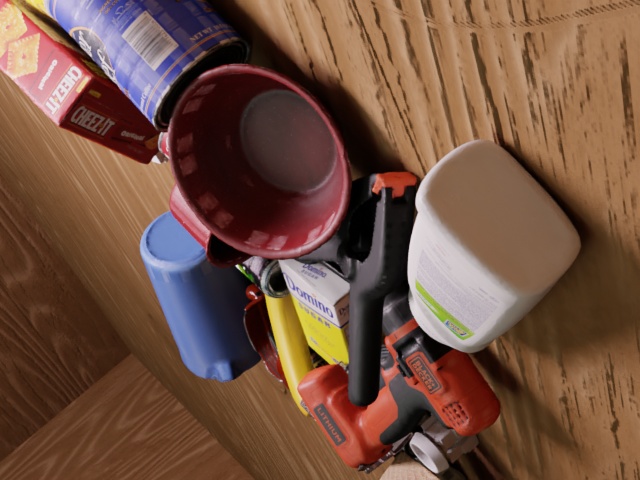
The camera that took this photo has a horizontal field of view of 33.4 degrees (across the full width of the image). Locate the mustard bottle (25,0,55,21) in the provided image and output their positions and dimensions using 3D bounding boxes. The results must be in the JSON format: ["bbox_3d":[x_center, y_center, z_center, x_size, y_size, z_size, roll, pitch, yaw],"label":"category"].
[{"bbox_3d":[-0.233,-0.230,1.066,0.192,0.058,0.096,36,169,38],"label":"mustard bottle"}]

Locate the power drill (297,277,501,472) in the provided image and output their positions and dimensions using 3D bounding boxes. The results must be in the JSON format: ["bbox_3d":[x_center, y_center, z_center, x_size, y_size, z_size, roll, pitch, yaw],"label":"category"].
[{"bbox_3d":[0.055,0.116,0.962,0.184,0.057,0.188,56,139,10],"label":"power drill"}]

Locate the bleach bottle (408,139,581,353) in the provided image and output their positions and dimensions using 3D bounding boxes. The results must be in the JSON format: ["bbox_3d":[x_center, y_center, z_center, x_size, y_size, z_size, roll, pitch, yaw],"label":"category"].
[{"bbox_3d":[0.099,0.022,0.742,0.102,0.068,0.251,48,166,10],"label":"bleach bottle"}]

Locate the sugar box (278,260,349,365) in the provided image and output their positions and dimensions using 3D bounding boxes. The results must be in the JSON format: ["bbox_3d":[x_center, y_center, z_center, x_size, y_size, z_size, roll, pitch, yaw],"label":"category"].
[{"bbox_3d":[0.013,0.081,1.134,0.093,0.048,0.176,39,162,34],"label":"sugar box"}]

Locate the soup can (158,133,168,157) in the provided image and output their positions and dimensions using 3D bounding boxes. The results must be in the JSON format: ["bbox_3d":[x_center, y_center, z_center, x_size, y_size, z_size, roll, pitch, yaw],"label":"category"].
[{"bbox_3d":[-0.098,-0.078,1.030,0.102,0.068,0.068,43,163,20],"label":"soup can"}]

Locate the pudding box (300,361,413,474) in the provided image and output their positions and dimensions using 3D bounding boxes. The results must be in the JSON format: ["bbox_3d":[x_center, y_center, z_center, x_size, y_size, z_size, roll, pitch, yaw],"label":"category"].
[{"bbox_3d":[0.037,0.193,1.155,0.113,0.039,0.090,43,151,6],"label":"pudding box"}]

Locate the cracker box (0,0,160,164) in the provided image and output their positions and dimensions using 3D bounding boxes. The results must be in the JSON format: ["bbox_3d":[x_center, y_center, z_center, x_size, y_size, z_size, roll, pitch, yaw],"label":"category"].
[{"bbox_3d":[-0.277,-0.183,1.161,0.214,0.072,0.164,42,-171,26],"label":"cracker box"}]

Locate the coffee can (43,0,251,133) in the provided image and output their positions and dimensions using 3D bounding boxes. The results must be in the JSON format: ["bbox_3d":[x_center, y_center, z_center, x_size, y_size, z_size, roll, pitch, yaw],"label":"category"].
[{"bbox_3d":[-0.140,-0.172,0.866,0.140,0.102,0.103,47,164,10],"label":"coffee can"}]

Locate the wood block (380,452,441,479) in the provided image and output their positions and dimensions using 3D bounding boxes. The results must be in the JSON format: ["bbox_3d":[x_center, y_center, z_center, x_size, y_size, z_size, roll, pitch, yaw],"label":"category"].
[{"bbox_3d":[0.147,0.327,1.157,0.205,0.091,0.090,40,173,-33],"label":"wood block"}]

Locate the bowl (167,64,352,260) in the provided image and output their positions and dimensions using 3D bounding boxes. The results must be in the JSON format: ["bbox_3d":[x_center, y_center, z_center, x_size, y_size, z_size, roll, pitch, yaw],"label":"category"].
[{"bbox_3d":[-0.038,-0.068,0.839,0.162,0.055,0.162,13,121,23],"label":"bowl"}]

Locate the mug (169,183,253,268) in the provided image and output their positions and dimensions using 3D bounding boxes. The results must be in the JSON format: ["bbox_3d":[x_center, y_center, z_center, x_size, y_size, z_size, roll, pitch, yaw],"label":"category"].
[{"bbox_3d":[-0.096,-0.031,1.118,0.082,0.093,0.117,43,-159,31],"label":"mug"}]

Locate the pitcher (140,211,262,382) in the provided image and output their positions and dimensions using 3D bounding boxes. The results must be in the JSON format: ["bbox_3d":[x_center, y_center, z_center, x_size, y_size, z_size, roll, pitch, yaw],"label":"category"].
[{"bbox_3d":[-0.157,0.063,1.436,0.149,0.144,0.243,25,150,30],"label":"pitcher"}]

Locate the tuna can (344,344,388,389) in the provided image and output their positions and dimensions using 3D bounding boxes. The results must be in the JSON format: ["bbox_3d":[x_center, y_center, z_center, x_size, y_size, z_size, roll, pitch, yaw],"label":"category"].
[{"bbox_3d":[0.061,0.147,1.082,0.086,0.086,0.033,24,151,57],"label":"tuna can"}]

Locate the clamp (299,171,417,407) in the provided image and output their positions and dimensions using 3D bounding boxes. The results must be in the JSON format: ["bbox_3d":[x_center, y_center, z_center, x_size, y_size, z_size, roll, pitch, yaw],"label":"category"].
[{"bbox_3d":[0.036,0.026,0.846,0.210,0.036,0.164,116,141,-55],"label":"clamp"}]

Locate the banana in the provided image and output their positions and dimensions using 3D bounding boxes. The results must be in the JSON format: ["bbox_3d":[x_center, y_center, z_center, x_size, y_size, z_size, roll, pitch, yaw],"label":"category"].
[{"bbox_3d":[-0.037,0.105,1.237,0.069,0.037,0.198,-72,-32,-87],"label":"banana"}]

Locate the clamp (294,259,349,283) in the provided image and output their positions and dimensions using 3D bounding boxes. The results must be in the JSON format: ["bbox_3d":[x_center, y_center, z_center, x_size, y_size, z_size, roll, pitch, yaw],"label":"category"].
[{"bbox_3d":[-0.007,0.001,1.024,0.120,0.039,0.172,57,164,-12],"label":"clamp"}]
